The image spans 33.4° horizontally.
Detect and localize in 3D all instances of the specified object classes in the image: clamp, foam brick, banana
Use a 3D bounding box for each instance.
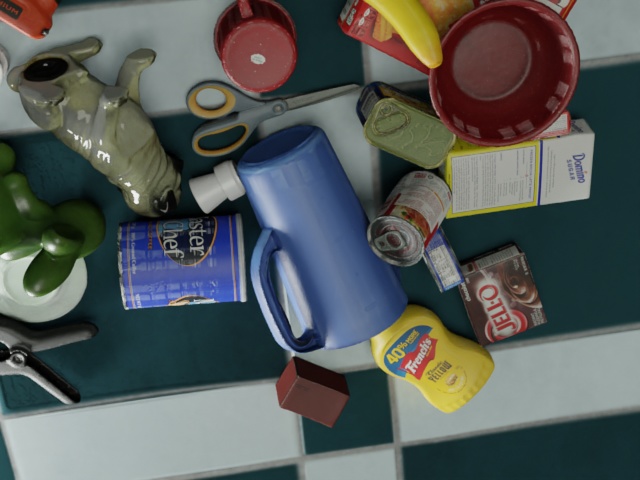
[{"bbox_3d":[-0.353,0.128,1.291,0.171,0.039,0.120,22,109,-16],"label":"clamp"},{"bbox_3d":[-0.009,0.192,1.356,0.078,0.051,0.053,25,108,-17],"label":"foam brick"},{"bbox_3d":[0.049,-0.247,1.087,0.198,0.037,0.069,29,96,10],"label":"banana"}]

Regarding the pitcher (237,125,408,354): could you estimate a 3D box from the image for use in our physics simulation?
[{"bbox_3d":[-0.008,0.002,1.223,0.145,0.149,0.243,-19,113,15],"label":"pitcher"}]

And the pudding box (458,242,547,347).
[{"bbox_3d":[0.223,0.069,1.334,0.090,0.039,0.113,-22,116,3],"label":"pudding box"}]

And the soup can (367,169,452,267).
[{"bbox_3d":[0.103,-0.027,1.213,0.069,0.102,0.068,16,131,19],"label":"soup can"}]

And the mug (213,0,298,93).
[{"bbox_3d":[-0.070,-0.218,1.143,0.093,0.081,0.117,-14,116,-1],"label":"mug"}]

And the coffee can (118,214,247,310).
[{"bbox_3d":[-0.157,0.025,1.232,0.140,0.103,0.103,-4,115,-5],"label":"coffee can"}]

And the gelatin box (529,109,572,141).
[{"bbox_3d":[0.233,-0.139,1.221,0.089,0.073,0.030,-10,117,-3],"label":"gelatin box"}]

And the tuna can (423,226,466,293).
[{"bbox_3d":[0.141,0.018,1.275,0.034,0.086,0.086,-26,115,4],"label":"tuna can"}]

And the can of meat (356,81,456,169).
[{"bbox_3d":[0.094,-0.133,1.201,0.102,0.084,0.057,21,110,-16],"label":"can of meat"}]

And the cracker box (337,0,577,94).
[{"bbox_3d":[0.151,-0.256,1.158,0.213,0.072,0.164,23,111,-17],"label":"cracker box"}]

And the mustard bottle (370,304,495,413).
[{"bbox_3d":[0.122,0.135,1.342,0.191,0.058,0.096,36,109,-20],"label":"mustard bottle"}]

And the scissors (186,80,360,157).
[{"bbox_3d":[-0.063,-0.163,1.205,0.202,0.016,0.096,-28,115,6],"label":"scissors"}]

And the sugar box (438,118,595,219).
[{"bbox_3d":[0.229,-0.085,1.256,0.176,0.048,0.093,-9,126,-5],"label":"sugar box"}]

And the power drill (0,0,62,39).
[{"bbox_3d":[-0.291,-0.312,1.070,0.184,0.057,0.188,33,96,-17],"label":"power drill"}]

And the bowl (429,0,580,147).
[{"bbox_3d":[0.188,-0.182,1.127,0.162,0.055,0.162,-3,116,-7],"label":"bowl"}]
